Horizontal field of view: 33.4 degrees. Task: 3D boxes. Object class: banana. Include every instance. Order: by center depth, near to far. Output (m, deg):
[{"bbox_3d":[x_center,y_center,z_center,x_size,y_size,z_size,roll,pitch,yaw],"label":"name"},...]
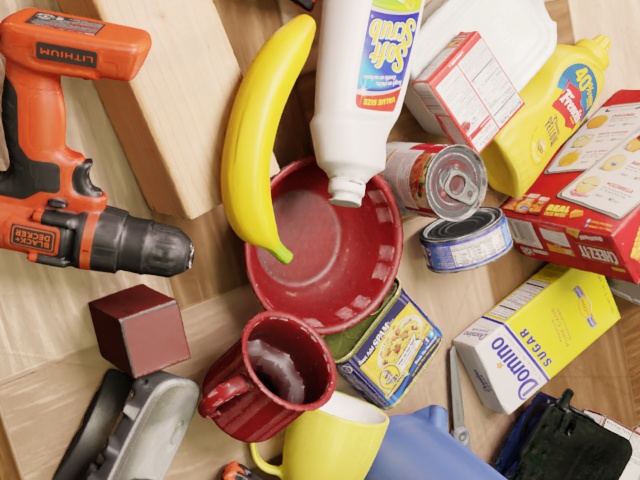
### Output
[{"bbox_3d":[-0.043,-0.081,0.828,0.069,0.037,0.198,3,96,-52],"label":"banana"}]

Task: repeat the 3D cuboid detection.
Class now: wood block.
[{"bbox_3d":[-0.123,-0.130,0.846,0.090,0.091,0.206,-30,111,-23],"label":"wood block"}]

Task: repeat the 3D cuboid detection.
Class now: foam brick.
[{"bbox_3d":[-0.148,0.073,0.868,0.052,0.078,0.051,-19,107,-26],"label":"foam brick"}]

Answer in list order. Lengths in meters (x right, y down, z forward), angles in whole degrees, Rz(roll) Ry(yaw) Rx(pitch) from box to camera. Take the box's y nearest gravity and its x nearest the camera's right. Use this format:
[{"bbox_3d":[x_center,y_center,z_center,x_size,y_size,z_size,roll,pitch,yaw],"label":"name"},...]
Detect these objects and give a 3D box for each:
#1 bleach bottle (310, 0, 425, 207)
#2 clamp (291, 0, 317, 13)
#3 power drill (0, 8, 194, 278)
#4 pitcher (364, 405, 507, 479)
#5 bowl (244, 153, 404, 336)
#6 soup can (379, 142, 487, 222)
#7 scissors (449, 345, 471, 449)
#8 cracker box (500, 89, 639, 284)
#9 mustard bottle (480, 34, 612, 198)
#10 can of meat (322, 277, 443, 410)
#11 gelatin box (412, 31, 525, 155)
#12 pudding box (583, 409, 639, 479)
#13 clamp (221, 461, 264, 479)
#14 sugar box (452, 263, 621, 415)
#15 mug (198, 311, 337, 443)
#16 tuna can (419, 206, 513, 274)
[{"bbox_3d":[0.041,-0.151,0.917,0.102,0.068,0.251,18,75,-48],"label":"bleach bottle"},{"bbox_3d":[-0.066,-0.236,0.873,0.039,0.120,0.171,-54,147,10],"label":"clamp"},{"bbox_3d":[-0.173,-0.065,0.782,0.184,0.057,0.188,11,113,-5],"label":"power drill"},{"bbox_3d":[0.114,0.261,0.948,0.144,0.243,0.149,-22,105,-16],"label":"pitcher"},{"bbox_3d":[-0.006,0.001,0.952,0.161,0.055,0.162,-4,99,-30],"label":"bowl"},{"bbox_3d":[0.095,-0.055,0.976,0.068,0.102,0.068,-4,99,-30],"label":"soup can"},{"bbox_3d":[0.129,0.215,1.085,0.096,0.016,0.202,-28,110,-24],"label":"scissors"},{"bbox_3d":[0.308,-0.060,1.066,0.213,0.164,0.072,-43,117,-19],"label":"cracker box"},{"bbox_3d":[0.231,-0.138,1.068,0.191,0.058,0.096,-48,137,-18],"label":"mustard bottle"},{"bbox_3d":[0.058,0.097,1.003,0.102,0.058,0.084,-51,119,-15],"label":"can of meat"},{"bbox_3d":[0.134,-0.131,0.959,0.073,0.030,0.089,-47,117,-18],"label":"gelatin box"},{"bbox_3d":[0.312,0.255,1.184,0.090,0.039,0.113,29,80,-30],"label":"pudding box"},{"bbox_3d":[-0.035,0.297,0.963,0.164,0.036,0.210,-13,100,-1],"label":"clamp"},{"bbox_3d":[0.227,0.093,1.108,0.176,0.048,0.093,-38,114,-22],"label":"sugar box"},{"bbox_3d":[-0.054,0.122,0.890,0.117,0.082,0.093,-20,72,-48],"label":"mug"},{"bbox_3d":[0.139,-0.001,1.020,0.086,0.086,0.034,-27,108,-25],"label":"tuna can"}]
